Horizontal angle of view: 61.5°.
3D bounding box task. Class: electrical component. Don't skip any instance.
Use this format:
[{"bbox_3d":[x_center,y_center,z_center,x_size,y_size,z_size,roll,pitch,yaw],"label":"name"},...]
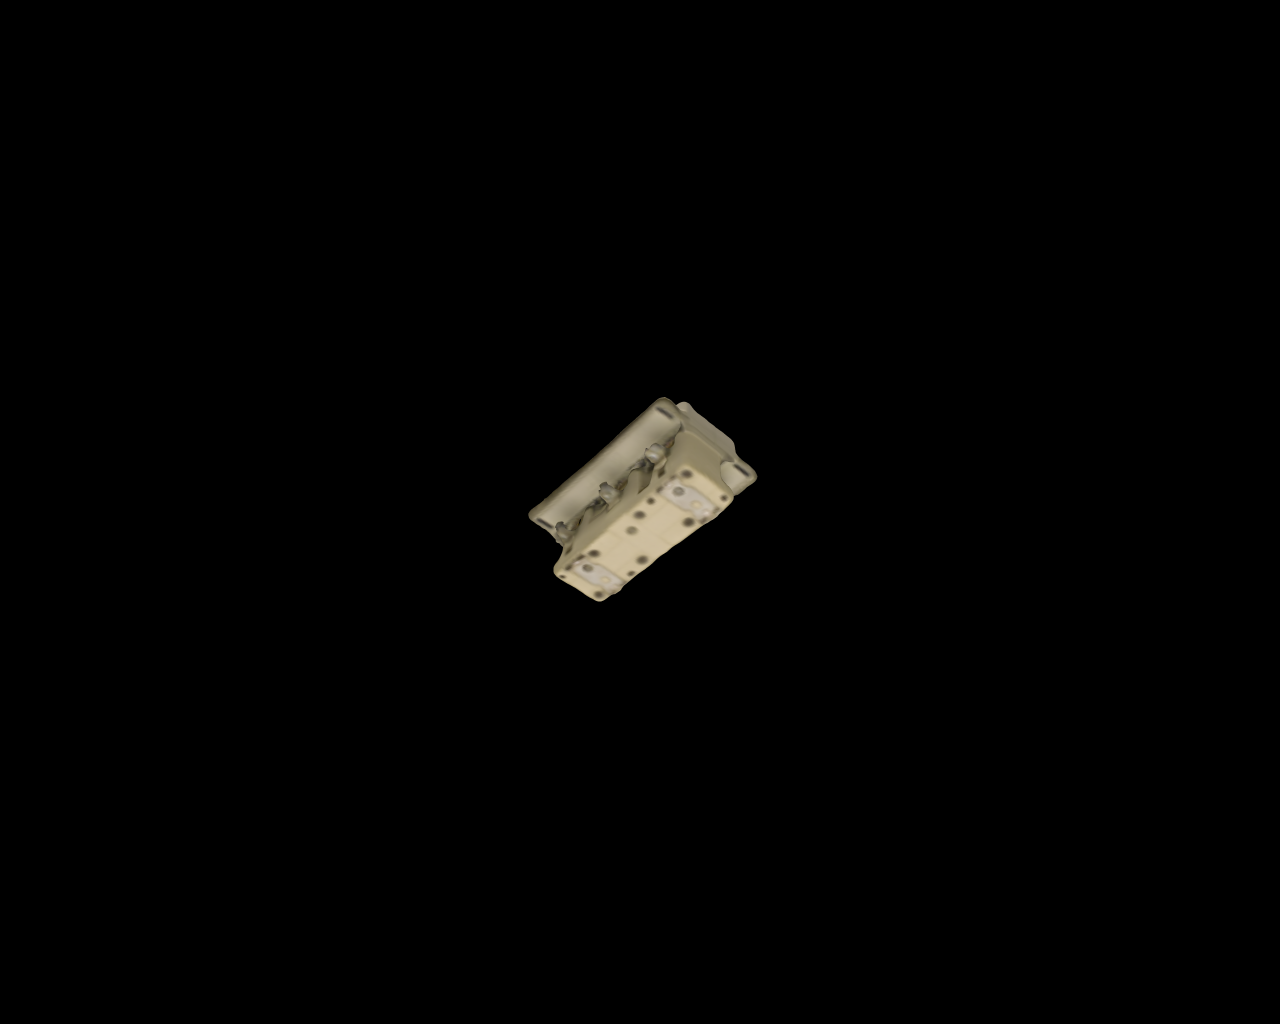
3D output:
[{"bbox_3d":[0.001,-0.003,0.650,0.078,0.063,0.121,36,-58,-27],"label":"electrical component"}]
